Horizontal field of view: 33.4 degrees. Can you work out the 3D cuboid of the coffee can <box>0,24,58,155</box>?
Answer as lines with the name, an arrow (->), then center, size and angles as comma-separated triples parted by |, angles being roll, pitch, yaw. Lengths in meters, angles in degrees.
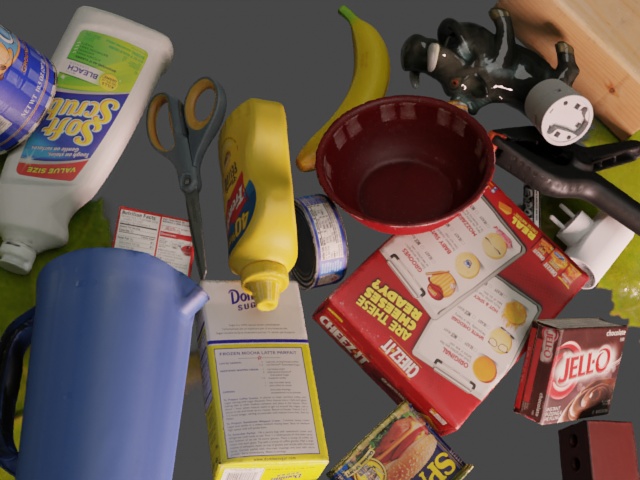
coffee can -> -0.307, -0.148, 0.893 | 0.140, 0.103, 0.102 | 37, 55, -45

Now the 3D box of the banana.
banana -> 0.031, -0.146, 1.073 | 0.069, 0.037, 0.197 | 11, 64, 7

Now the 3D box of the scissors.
scissors -> -0.105, -0.068, 0.959 | 0.016, 0.096, 0.202 | 28, 29, -53

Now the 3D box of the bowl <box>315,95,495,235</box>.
bowl -> 0.078, -0.058, 0.978 | 0.162, 0.055, 0.162 | -3, 51, 3

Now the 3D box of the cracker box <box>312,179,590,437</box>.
cracker box -> 0.124, 0.054, 1.004 | 0.164, 0.072, 0.213 | 45, 65, 4

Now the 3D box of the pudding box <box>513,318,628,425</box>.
pudding box -> 0.233, 0.119, 0.990 | 0.113, 0.039, 0.090 | 1, 104, -45

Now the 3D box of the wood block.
wood block -> 0.298, -0.220, 1.152 | 0.206, 0.091, 0.090 | 45, 65, 3

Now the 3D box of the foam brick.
foam brick -> 0.260, 0.210, 0.996 | 0.051, 0.053, 0.078 | 5, 68, -16

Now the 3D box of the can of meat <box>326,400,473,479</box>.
can of meat -> 0.069, 0.204, 0.936 | 0.102, 0.057, 0.084 | -38, 79, -27

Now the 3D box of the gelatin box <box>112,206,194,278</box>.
gelatin box -> -0.151, 0.020, 0.954 | 0.073, 0.030, 0.089 | 11, 67, -12

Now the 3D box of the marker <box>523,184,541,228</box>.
marker -> 0.218, -0.037, 1.097 | 0.020, 0.020, 0.121 | 11, 67, -13

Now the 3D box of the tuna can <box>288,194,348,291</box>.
tuna can -> -0.006, 0.001, 0.975 | 0.033, 0.086, 0.086 | -11, 74, -22

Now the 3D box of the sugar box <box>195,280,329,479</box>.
sugar box -> -0.054, 0.119, 0.919 | 0.093, 0.048, 0.176 | 2, 53, -17

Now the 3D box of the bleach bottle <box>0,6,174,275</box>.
bleach bottle -> -0.219, -0.084, 0.955 | 0.102, 0.068, 0.250 | 20, 67, -7

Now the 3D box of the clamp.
clamp -> 0.262, -0.076, 1.089 | 0.210, 0.036, 0.164 | 20, 38, -8

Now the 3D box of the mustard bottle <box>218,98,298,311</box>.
mustard bottle -> -0.054, -0.024, 0.944 | 0.058, 0.096, 0.191 | 8, 55, -23

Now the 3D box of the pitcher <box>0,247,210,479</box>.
pitcher -> -0.177, 0.139, 0.823 | 0.144, 0.149, 0.243 | 16, 52, -21
